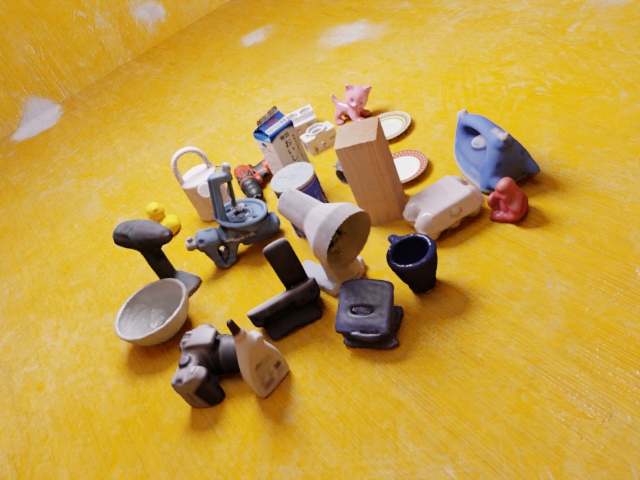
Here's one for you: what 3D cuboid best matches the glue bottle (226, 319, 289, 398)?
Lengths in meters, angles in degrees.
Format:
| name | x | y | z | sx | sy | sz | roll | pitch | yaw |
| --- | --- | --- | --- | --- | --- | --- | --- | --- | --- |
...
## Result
| name | x | y | z | sx | sy | sz | roll | pitch | yaw |
| --- | --- | --- | --- | --- | --- | --- | --- | --- | --- |
| glue bottle | -0.114 | 0.190 | 0.968 | 0.037 | 0.173 | 0.078 | 19 | 56 | 43 |

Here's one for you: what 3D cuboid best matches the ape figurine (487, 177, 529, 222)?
| name | x | y | z | sx | sy | sz | roll | pitch | yaw |
| --- | --- | --- | --- | --- | --- | --- | --- | --- | --- |
| ape figurine | 0.354 | -0.080 | 1.082 | 0.076 | 0.092 | 0.077 | -24 | 38 | 3 |

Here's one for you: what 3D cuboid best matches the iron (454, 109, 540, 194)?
| name | x | y | z | sx | sy | sz | roll | pitch | yaw |
| --- | --- | --- | --- | --- | --- | --- | --- | --- | --- |
| iron | 0.338 | -0.207 | 1.200 | 0.118 | 0.142 | 0.257 | -29 | 38 | -3 |

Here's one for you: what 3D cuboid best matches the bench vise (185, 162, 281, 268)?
| name | x | y | z | sx | sy | sz | roll | pitch | yaw |
| --- | --- | --- | --- | --- | --- | --- | --- | --- | --- |
| bench vise | -0.208 | -0.050 | 1.264 | 0.208 | 0.220 | 0.121 | -42 | 40 | -20 |

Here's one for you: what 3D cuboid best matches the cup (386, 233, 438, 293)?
| name | x | y | z | sx | sy | sz | roll | pitch | yaw |
| --- | --- | --- | --- | --- | --- | --- | --- | --- | --- |
| cup | 0.167 | 0.044 | 1.042 | 0.092 | 0.095 | 0.117 | -34 | 38 | -10 |

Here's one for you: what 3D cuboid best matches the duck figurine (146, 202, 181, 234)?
| name | x | y | z | sx | sy | sz | roll | pitch | yaw |
| --- | --- | --- | --- | --- | --- | --- | --- | --- | --- |
| duck figurine | -0.421 | -0.059 | 1.507 | 0.078 | 0.086 | 0.104 | -42 | 40 | -19 |

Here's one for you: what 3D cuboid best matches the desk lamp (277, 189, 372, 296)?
| name | x | y | z | sx | sy | sz | roll | pitch | yaw |
| --- | --- | --- | --- | --- | --- | --- | --- | --- | --- |
| desk lamp | 0.010 | 0.004 | 1.081 | 0.118 | 0.214 | 0.202 | -44 | 41 | -21 |

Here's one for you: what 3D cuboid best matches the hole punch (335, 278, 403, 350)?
| name | x | y | z | sx | sy | sz | roll | pitch | yaw |
| --- | --- | --- | --- | --- | --- | --- | --- | --- | --- |
| hole punch | 0.083 | 0.128 | 0.995 | 0.108 | 0.091 | 0.101 | -2 | 44 | 28 |

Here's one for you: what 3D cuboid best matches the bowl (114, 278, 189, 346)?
| name | x | y | z | sx | sy | sz | roll | pitch | yaw |
| --- | --- | --- | --- | --- | --- | --- | --- | --- | --- |
| bowl | -0.341 | 0.164 | 1.209 | 0.167 | 0.075 | 0.167 | -16 | 39 | 13 |

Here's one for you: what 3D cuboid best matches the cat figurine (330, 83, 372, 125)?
| name | x | y | z | sx | sy | sz | roll | pitch | yaw |
| --- | --- | --- | --- | --- | --- | --- | --- | --- | --- |
| cat figurine | 0.086 | -0.382 | 1.568 | 0.127 | 0.118 | 0.067 | 5 | 47 | 34 |

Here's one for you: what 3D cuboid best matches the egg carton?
| name | x | y | z | sx | sy | sz | roll | pitch | yaw |
| --- | --- | --- | --- | --- | --- | --- | --- | --- | --- |
| egg carton | 0.247 | -0.065 | 1.146 | 0.150 | 0.070 | 0.107 | -31 | 38 | -7 |

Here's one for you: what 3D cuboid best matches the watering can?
| name | x | y | z | sx | sy | sz | roll | pitch | yaw |
| --- | --- | --- | --- | --- | --- | --- | --- | --- | --- |
| watering can | -0.299 | -0.148 | 1.452 | 0.172 | 0.194 | 0.101 | 20 | 57 | 43 |

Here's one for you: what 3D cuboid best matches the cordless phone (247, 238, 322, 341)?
| name | x | y | z | sx | sy | sz | roll | pitch | yaw |
| --- | --- | --- | --- | --- | --- | --- | --- | --- | --- |
| cordless phone | -0.085 | 0.084 | 1.065 | 0.147 | 0.185 | 0.094 | -31 | 38 | -6 |

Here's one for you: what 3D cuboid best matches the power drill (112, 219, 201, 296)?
| name | x | y | z | sx | sy | sz | roll | pitch | yaw |
| --- | --- | --- | --- | --- | --- | --- | --- | --- | --- |
| power drill | -0.353 | 0.035 | 1.257 | 0.228 | 0.209 | 0.076 | 12 | 51 | 39 |

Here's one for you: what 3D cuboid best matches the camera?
| name | x | y | z | sx | sy | sz | roll | pitch | yaw |
| --- | --- | --- | --- | --- | --- | --- | --- | --- | --- |
| camera | -0.185 | 0.215 | 1.038 | 0.136 | 0.101 | 0.143 | -9 | 41 | 21 |
